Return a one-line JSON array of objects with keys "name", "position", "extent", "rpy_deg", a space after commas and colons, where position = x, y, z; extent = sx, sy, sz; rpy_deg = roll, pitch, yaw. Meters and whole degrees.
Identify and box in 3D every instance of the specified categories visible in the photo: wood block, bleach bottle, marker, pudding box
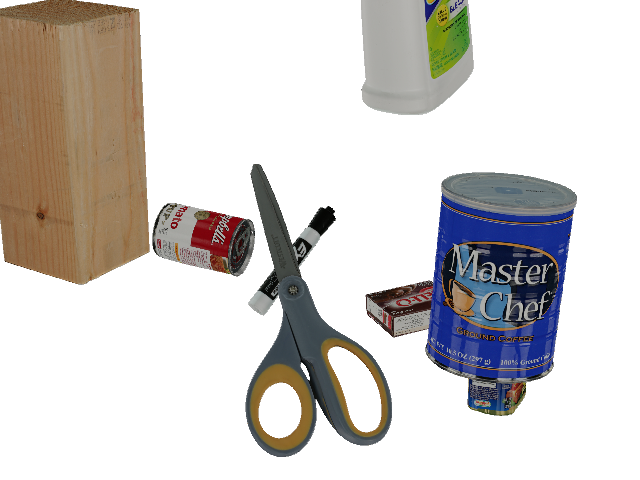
[{"name": "wood block", "position": [-0.203, -0.082, 0.861], "extent": [0.091, 0.206, 0.090], "rpy_deg": [14, 25, 28]}, {"name": "bleach bottle", "position": [0.064, -0.227, 0.788], "extent": [0.068, 0.251, 0.102], "rpy_deg": [14, 39, 32]}, {"name": "marker", "position": [-0.025, 0.017, 0.996], "extent": [0.020, 0.121, 0.020], "rpy_deg": [34, -15, 10]}, {"name": "pudding box", "position": [0.135, 0.099, 1.562], "extent": [0.113, 0.039, 0.090], "rpy_deg": [-13, 22, -20]}]

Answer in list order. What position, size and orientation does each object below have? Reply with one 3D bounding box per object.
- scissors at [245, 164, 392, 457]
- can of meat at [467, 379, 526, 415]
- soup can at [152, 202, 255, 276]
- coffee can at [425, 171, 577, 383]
[{"name": "scissors", "position": [-0.030, 0.048, 0.667], "extent": [0.096, 0.202, 0.016], "rpy_deg": [-30, -23, -10]}, {"name": "can of meat", "position": [0.197, 0.139, 1.181], "extent": [0.057, 0.084, 0.102], "rpy_deg": [5, 10, 22]}, {"name": "soup can", "position": [-0.136, -0.002, 1.248], "extent": [0.102, 0.068, 0.068], "rpy_deg": [13, 4, 18]}, {"name": "coffee can", "position": [0.139, 0.027, 0.834], "extent": [0.103, 0.140, 0.103], "rpy_deg": [3, 17, -1]}]
